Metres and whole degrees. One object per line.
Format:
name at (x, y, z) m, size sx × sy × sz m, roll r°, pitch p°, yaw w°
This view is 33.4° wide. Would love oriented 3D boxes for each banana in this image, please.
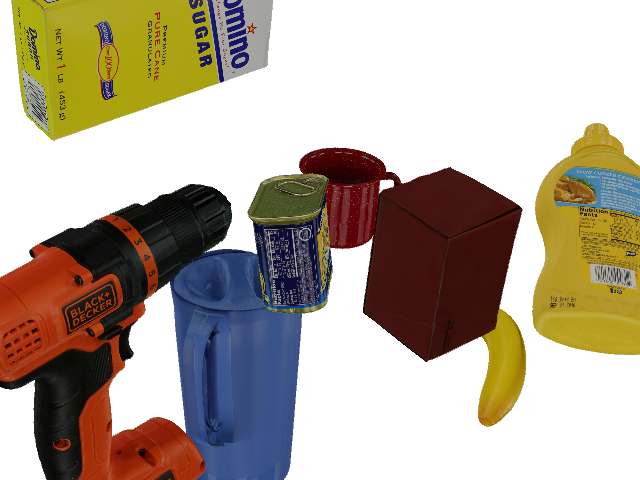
banana at (0.177, 0.117, 1.094) m, size 0.070 × 0.037 × 0.198 m, roll -27°, pitch 28°, yaw 10°

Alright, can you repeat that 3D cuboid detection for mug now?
mug at (0.032, -0.046, 1.155) m, size 0.117 × 0.081 × 0.093 m, roll -7°, pitch 31°, yaw -18°

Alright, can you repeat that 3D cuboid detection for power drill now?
power drill at (-0.117, 0.073, 0.627) m, size 0.057 × 0.188 × 0.184 m, roll 23°, pitch 41°, yaw 39°

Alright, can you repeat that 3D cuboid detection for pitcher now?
pitcher at (-0.088, 0.143, 1.087) m, size 0.149 × 0.243 × 0.145 m, roll -11°, pitch 28°, yaw -24°

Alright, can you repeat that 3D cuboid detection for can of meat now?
can of meat at (-0.021, 0.002, 0.865) m, size 0.057 × 0.084 × 0.102 m, roll -3°, pitch 22°, yaw 7°

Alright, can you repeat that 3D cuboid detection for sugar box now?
sugar box at (-0.109, -0.136, 0.692) m, size 0.175 × 0.093 × 0.048 m, roll -24°, pitch 48°, yaw -33°

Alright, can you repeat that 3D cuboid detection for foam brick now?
foam brick at (0.060, 0.011, 0.541) m, size 0.052 × 0.078 × 0.051 m, roll -20°, pitch 42°, yaw -34°

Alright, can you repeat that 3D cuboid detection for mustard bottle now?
mustard bottle at (0.211, -0.011, 0.808) m, size 0.096 × 0.191 × 0.058 m, roll 9°, pitch -33°, yaw -1°
